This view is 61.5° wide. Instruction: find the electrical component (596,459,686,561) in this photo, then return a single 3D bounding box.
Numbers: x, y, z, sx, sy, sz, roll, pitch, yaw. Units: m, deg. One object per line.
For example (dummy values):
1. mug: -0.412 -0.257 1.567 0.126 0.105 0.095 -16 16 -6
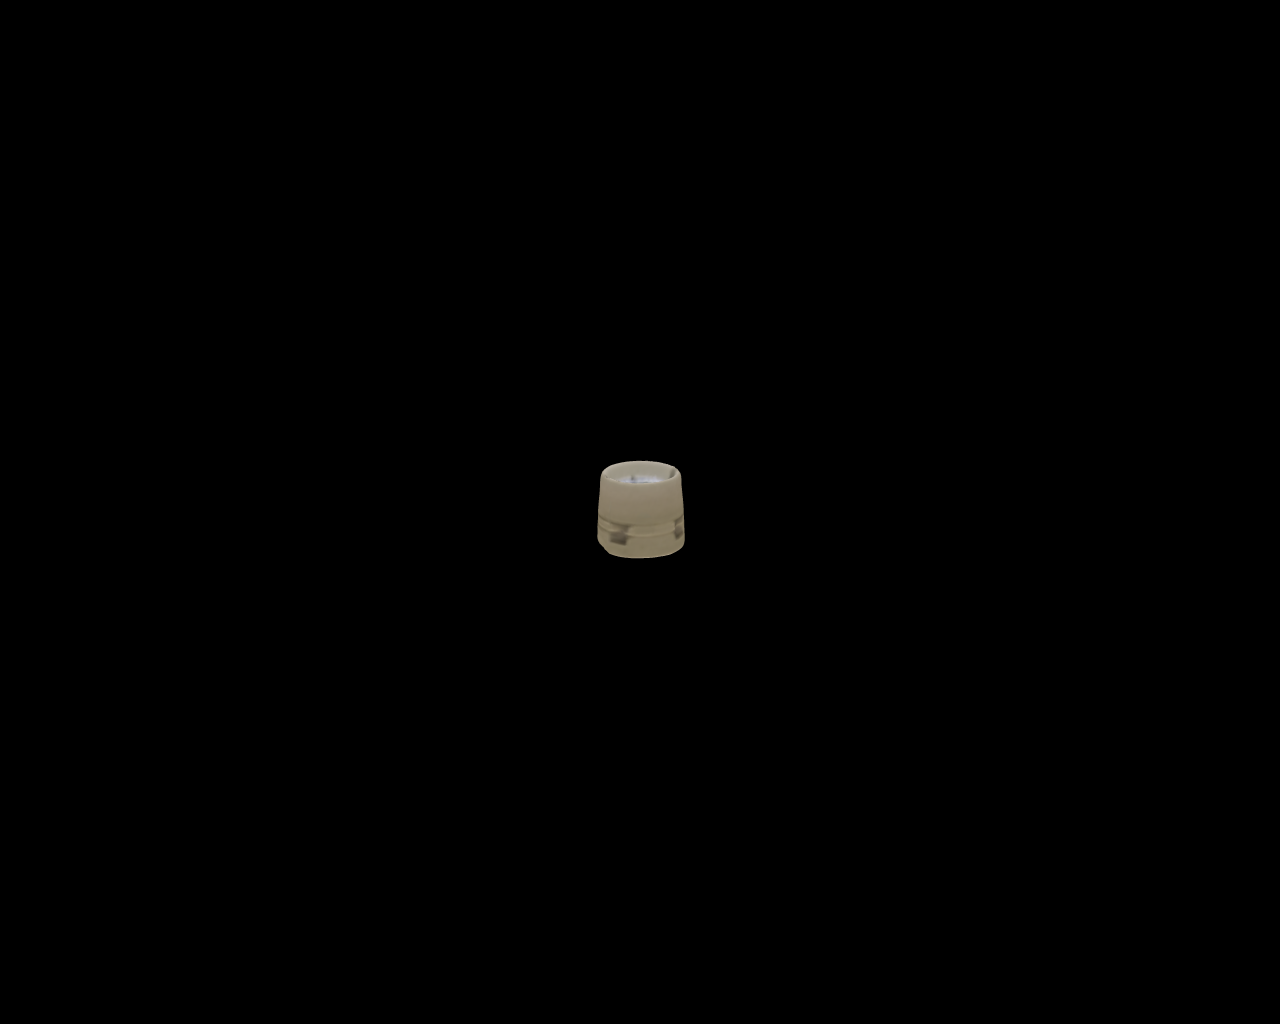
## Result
1. electrical component: 0.001 -0.003 0.650 0.055 0.047 0.055 0 20 0
